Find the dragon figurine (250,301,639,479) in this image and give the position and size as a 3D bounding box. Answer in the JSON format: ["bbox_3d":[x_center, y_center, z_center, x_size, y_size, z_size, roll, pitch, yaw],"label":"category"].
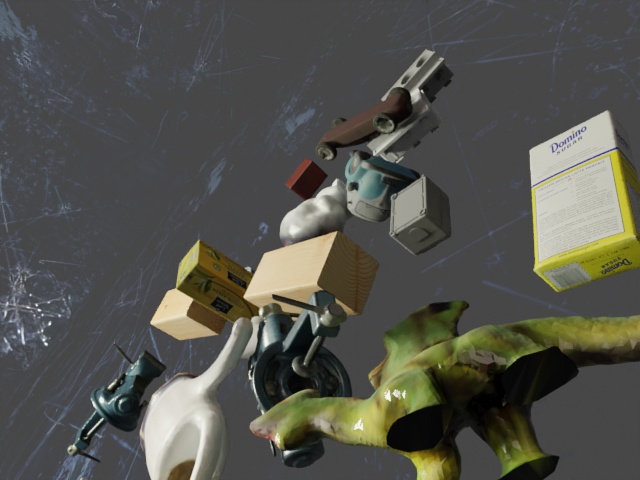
[{"bbox_3d":[0.124,0.105,0.466,0.410,0.121,0.246,-27,16,1],"label":"dragon figurine"}]

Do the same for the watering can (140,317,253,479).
[{"bbox_3d":[-0.184,0.263,0.767,0.225,0.103,0.349,12,83,63],"label":"watering can"}]

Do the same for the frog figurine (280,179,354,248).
[{"bbox_3d":[0.003,-0.044,0.882,0.135,0.122,0.162,132,154,-66],"label":"frog figurine"}]
